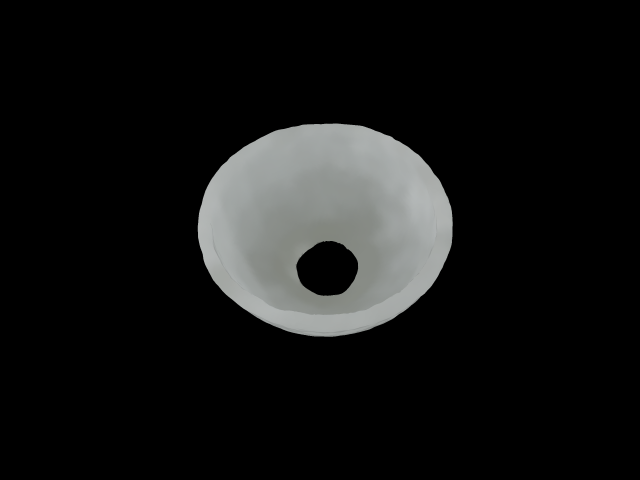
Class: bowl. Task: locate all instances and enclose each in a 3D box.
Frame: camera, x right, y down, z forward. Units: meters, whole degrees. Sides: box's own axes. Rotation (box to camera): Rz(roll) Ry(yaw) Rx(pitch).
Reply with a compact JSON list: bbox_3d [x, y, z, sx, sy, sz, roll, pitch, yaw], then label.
[{"bbox_3d":[0.004,0.001,0.400,0.167,0.075,0.167,0,56,0],"label":"bowl"}]
